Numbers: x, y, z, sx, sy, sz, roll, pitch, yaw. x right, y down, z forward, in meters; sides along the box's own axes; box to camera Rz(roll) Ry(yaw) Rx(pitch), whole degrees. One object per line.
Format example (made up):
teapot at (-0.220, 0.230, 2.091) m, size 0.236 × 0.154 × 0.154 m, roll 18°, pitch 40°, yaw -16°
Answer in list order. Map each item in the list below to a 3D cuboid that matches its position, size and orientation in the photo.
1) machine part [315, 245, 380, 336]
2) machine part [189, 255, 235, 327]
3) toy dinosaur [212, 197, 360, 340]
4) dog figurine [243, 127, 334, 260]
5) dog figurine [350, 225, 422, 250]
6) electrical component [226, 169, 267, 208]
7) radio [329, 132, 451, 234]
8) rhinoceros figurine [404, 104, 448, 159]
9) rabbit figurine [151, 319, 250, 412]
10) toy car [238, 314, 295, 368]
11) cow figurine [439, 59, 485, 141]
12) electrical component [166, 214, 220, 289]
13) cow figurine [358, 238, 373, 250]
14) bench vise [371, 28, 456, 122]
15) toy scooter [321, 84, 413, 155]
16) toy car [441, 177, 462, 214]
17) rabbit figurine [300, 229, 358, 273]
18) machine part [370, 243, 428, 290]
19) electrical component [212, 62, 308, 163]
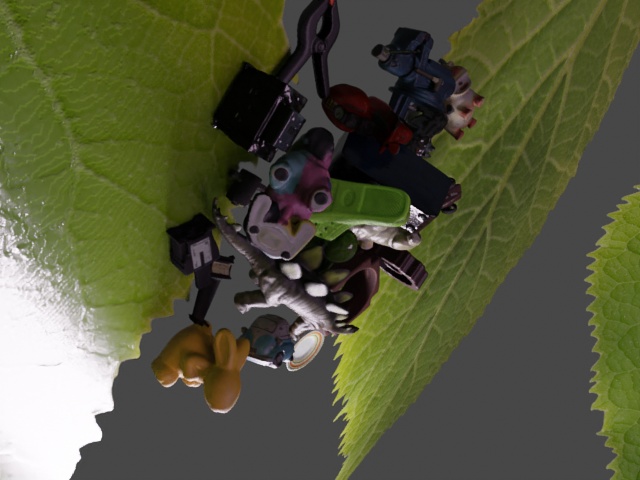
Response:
machine part at (0.051, 0.119, 1.312) m, size 0.201 × 0.087 × 0.201 m, roll -37°, pitch 146°, yaw -25°
machine part at (-0.203, 0.091, 0.989) m, size 0.084 × 0.039 × 0.138 m, roll 11°, pitch 100°, yaw -65°
toy dinosaur at (-0.061, 0.076, 1.016) m, size 0.470 × 0.199 × 0.105 m, roll 37°, pitch 45°, yaw -35°
dog figurine at (-0.041, -0.089, 0.889) m, size 0.191 × 0.108 × 0.219 m, roll -59°, pitch -170°, yaw 24°
dog figurine at (0.108, -0.021, 1.157) m, size 0.172 × 0.191 × 0.121 m, roll 59°, pitch 24°, yaw -25°
electrical component at (-0.133, -0.088, 0.931) m, size 0.063 × 0.021 × 0.094 m, roll -57°, pitch 149°, yaw 5°
radio at (0.131, -0.121, 1.024) m, size 0.073 × 0.229 × 0.131 m, roll -50°, pitch -169°, yaw 50°
rhinoceros figurine at (0.206, -0.217, 1.170) m, size 0.190 × 0.112 × 0.073 m, roll -48°, pitch 151°, yaw -25°
rabbit figurine at (-0.203, 0.242, 1.015) m, size 0.162 × 0.173 × 0.121 m, roll -47°, pitch 144°, yaw -3°
toy car at (-0.108, 0.216, 1.185) m, size 0.161 × 0.109 × 0.103 m, roll 13°, pitch 92°, yaw -65°
cow figurine at (0.297, -0.320, 1.201) m, size 0.085 × 0.127 × 0.194 m, roll -48°, pitch 162°, yaw -9°
electrical component at (-0.210, 0.023, 0.910) m, size 0.075 × 0.048 × 0.119 m, roll -32°, pitch 142°, yaw -30°
cow figurine at (0.099, -0.054, 1.218) m, size 0.098 × 0.068 × 0.167 m, roll 5°, pitch 117°, yaw -21°
bench vise at (0.166, -0.278, 1.055) m, size 0.223 × 0.129 × 0.240 m, roll 5°, pitch 112°, yaw -52°
toy scooter at (0.087, -0.204, 0.944) m, size 0.184 × 0.135 × 0.075 m, roll 22°, pitch 123°, yaw -16°
toy car at (0.242, -0.082, 1.259) m, size 0.202 × 0.053 × 0.089 m, roll -16°, pitch 122°, yaw -6°
rabbit figurine at (-0.002, -0.003, 1.043) m, size 0.121 × 0.170 × 0.158 m, roll -32°, pitch 142°, yaw -30°
machine part at (0.193, 0.055, 1.361) m, size 0.056 × 0.180 × 0.179 m, roll -52°, pitch 148°, yaw -8°
electrical component at (-0.085, -0.185, 0.795) m, size 0.058 × 0.134 × 0.115 m, roll 17°, pitch 105°, yaw -55°
